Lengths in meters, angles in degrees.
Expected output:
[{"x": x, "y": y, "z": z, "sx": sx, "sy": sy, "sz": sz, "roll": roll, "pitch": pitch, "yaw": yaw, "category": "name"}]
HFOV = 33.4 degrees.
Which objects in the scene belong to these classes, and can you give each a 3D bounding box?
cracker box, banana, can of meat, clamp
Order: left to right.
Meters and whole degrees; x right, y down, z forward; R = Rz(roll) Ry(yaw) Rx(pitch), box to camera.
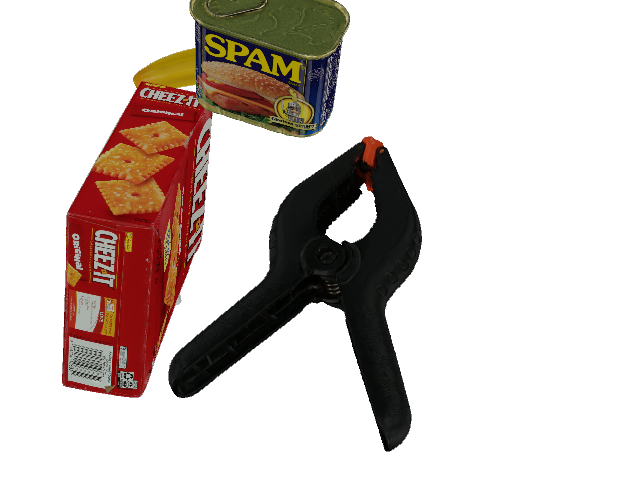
[{"x": -0.142, "y": -0.006, "z": 0.854, "sx": 0.072, "sy": 0.164, "sz": 0.213, "roll": 11, "pitch": 34, "yaw": 1, "category": "cracker box"}, {"x": -0.087, "y": -0.166, "z": 1.050, "sx": 0.198, "sy": 0.037, "sz": 0.069, "roll": 9, "pitch": 44, "yaw": 20, "category": "banana"}, {"x": -0.036, "y": -0.123, "z": 0.721, "sx": 0.102, "sy": 0.057, "sz": 0.084, "roll": 19, "pitch": -36, "yaw": 8, "category": "can of meat"}, {"x": 0.013, "y": 0.025, "z": 0.537, "sx": 0.120, "sy": 0.171, "sz": 0.039, "roll": 22, "pitch": -25, "yaw": 15, "category": "clamp"}]

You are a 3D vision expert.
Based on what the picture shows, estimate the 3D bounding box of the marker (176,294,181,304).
[{"x": -0.172, "y": 0.016, "z": 1.184, "sx": 0.020, "sy": 0.121, "sz": 0.020, "roll": -5, "pitch": 25, "yaw": 2, "category": "marker"}]
